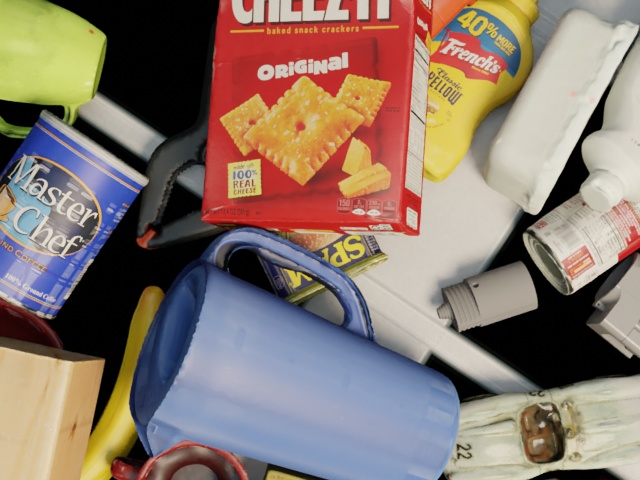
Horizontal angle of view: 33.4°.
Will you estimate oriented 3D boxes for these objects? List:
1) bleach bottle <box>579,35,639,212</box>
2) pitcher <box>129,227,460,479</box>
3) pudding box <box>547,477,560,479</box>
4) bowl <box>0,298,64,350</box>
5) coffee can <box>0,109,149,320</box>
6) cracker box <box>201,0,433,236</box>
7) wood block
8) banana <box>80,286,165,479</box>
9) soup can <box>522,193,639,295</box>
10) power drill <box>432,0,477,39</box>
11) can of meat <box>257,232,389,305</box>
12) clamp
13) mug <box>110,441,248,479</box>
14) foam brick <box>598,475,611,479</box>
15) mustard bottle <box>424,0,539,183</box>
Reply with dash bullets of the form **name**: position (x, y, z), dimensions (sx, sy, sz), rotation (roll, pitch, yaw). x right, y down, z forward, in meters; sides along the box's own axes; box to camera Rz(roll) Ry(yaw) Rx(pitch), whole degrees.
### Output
- **bleach bottle**: position (0.282, -0.124, 0.877), dimensions (0.102, 0.068, 0.250), rotation (40, 67, 1)
- **pitcher**: position (-0.013, 0.107, 0.833), dimensions (0.242, 0.145, 0.149), rotation (23, 120, -20)
- **pudding box**: position (0.169, 0.262, 0.892), dimensions (0.090, 0.039, 0.113), rotation (-9, 86, -2)
- **bowl**: position (-0.279, 0.126, 0.888), dimensions (0.162, 0.055, 0.162), rotation (0, 85, -1)
- **coffee can**: position (-0.222, -0.021, 0.875), dimensions (0.103, 0.103, 0.140), rotation (34, 89, 2)
- **cracker box**: position (-0.001, -0.113, 0.839), dimensions (0.164, 0.072, 0.214), rotation (2, 84, 18)
- **wood block**: position (-0.236, 0.183, 0.807), dimensions (0.090, 0.091, 0.206), rotation (11, 86, 6)
- **banana**: position (-0.163, 0.133, 0.883), dimensions (0.037, 0.069, 0.198), rotation (25, 88, 18)
- **soup can**: position (0.232, -0.008, 0.903), dimensions (0.102, 0.068, 0.068), rotation (-34, 86, -3)
- **power drill**: position (0.082, -0.279, 0.902), dimensions (0.184, 0.057, 0.188), rotation (-45, 71, 0)
- **can of meat**: position (-0.006, 0.001, 0.904), dimensions (0.102, 0.057, 0.084), rotation (-26, 84, -3)
- **clamp**: position (-0.090, -0.081, 0.919), dimensions (0.210, 0.036, 0.164), rotation (-42, 84, -1)
- **mug**: position (-0.114, 0.201, 0.869), dimensions (0.117, 0.081, 0.093), rotation (16, 85, -3)
- **foam brick**: position (0.258, 0.243, 0.889), dimensions (0.078, 0.053, 0.051), rotation (37, 85, 1)
- **mustard bottle**: position (0.126, -0.149, 0.918), dimensions (0.096, 0.058, 0.191), rotation (39, 85, 10)
